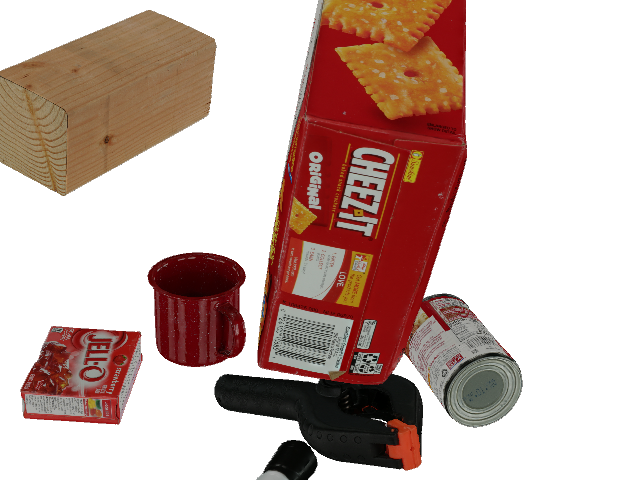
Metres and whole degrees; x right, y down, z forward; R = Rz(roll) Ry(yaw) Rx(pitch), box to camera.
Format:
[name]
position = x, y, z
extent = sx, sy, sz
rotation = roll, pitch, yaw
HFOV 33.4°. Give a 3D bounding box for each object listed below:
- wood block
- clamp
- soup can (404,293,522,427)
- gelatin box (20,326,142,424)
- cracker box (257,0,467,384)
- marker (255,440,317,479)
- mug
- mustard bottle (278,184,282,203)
[wood block]
position = -0.198, -0.135, 1.005
extent = 0.090, 0.091, 0.205
rotation = 27, 39, 22
[clamp]
position = 0.003, 0.106, 0.698
extent = 0.120, 0.039, 0.172
rotation = -24, 21, -13
[soup can]
position = 0.113, 0.096, 0.867
extent = 0.068, 0.068, 0.102
rotation = 0, 25, -18
[gelatin box]
position = -0.181, 0.101, 0.820
extent = 0.073, 0.030, 0.089
rotation = 4, 29, 2
[cracker box]
position = 0.025, -0.062, 0.523
extent = 0.072, 0.213, 0.164
rotation = 10, -43, -2
[marker]
position = -0.031, 0.114, 0.417
extent = 0.020, 0.020, 0.121
rotation = 0, 21, 24
[mug]
position = -0.111, 0.073, 1.026
extent = 0.093, 0.081, 0.117
rotation = -22, 35, -39
[mustard bottle]
position = 0.003, -0.032, 1.193
extent = 0.096, 0.192, 0.058
rotation = -9, 25, -8
